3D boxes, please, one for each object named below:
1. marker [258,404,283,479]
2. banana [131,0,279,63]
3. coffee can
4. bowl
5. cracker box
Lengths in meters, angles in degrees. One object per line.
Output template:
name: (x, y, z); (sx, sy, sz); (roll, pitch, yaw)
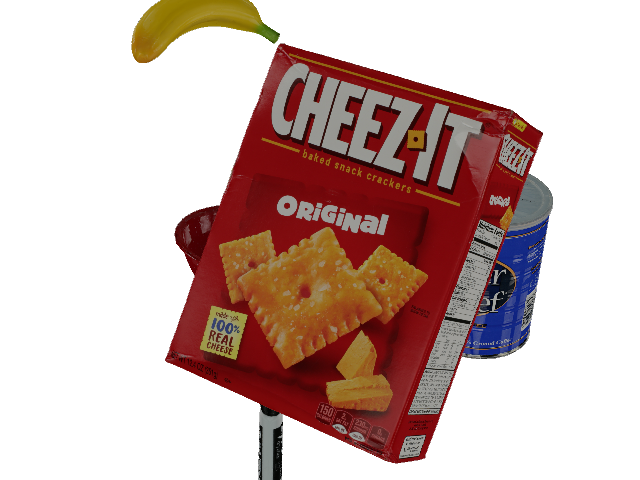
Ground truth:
marker: (-0.037, 0.147, 0.799); (0.020, 0.121, 0.020); (2, 40, -2)
banana: (-0.119, -0.211, 1.023); (0.070, 0.037, 0.197); (44, 38, 19)
coffee can: (0.142, 0.018, 0.936); (0.103, 0.140, 0.103); (1, 33, -1)
bowl: (-0.058, 0.022, 1.003); (0.162, 0.055, 0.162); (6, 24, -3)
cracker box: (0.017, 0.005, 0.650); (0.164, 0.214, 0.072); (21, 3, 26)
